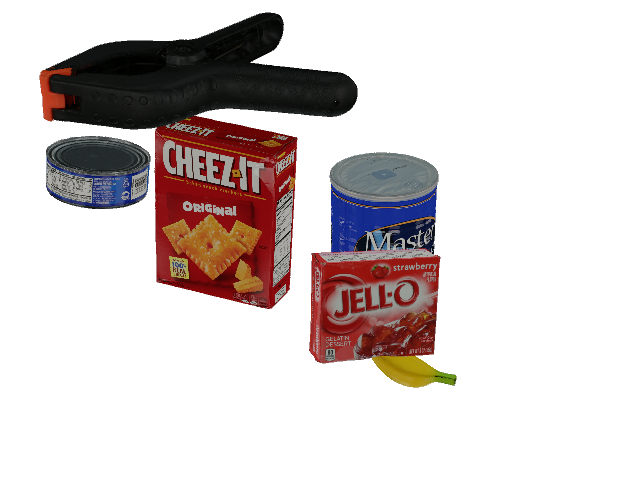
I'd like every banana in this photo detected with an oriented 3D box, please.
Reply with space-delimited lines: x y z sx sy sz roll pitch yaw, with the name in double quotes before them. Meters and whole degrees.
"banana" 0.084 0.119 1.227 0.069 0.037 0.198 6 23 -23

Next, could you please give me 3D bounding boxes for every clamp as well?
"clamp" -0.075 -0.099 0.616 0.171 0.039 0.120 -4 27 -16

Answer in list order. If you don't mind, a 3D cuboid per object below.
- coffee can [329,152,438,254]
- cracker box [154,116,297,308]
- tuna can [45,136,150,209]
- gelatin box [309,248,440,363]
"coffee can" 0.060 -0.002 1.036 0.103 0.140 0.103 0 27 0
"cracker box" -0.120 -0.034 1.318 0.164 0.214 0.072 13 29 18
"tuna can" -0.186 -0.057 0.893 0.086 0.034 0.086 7 24 -3
"gelatin box" 0.037 0.045 0.750 0.089 0.073 0.030 -2 14 -17
